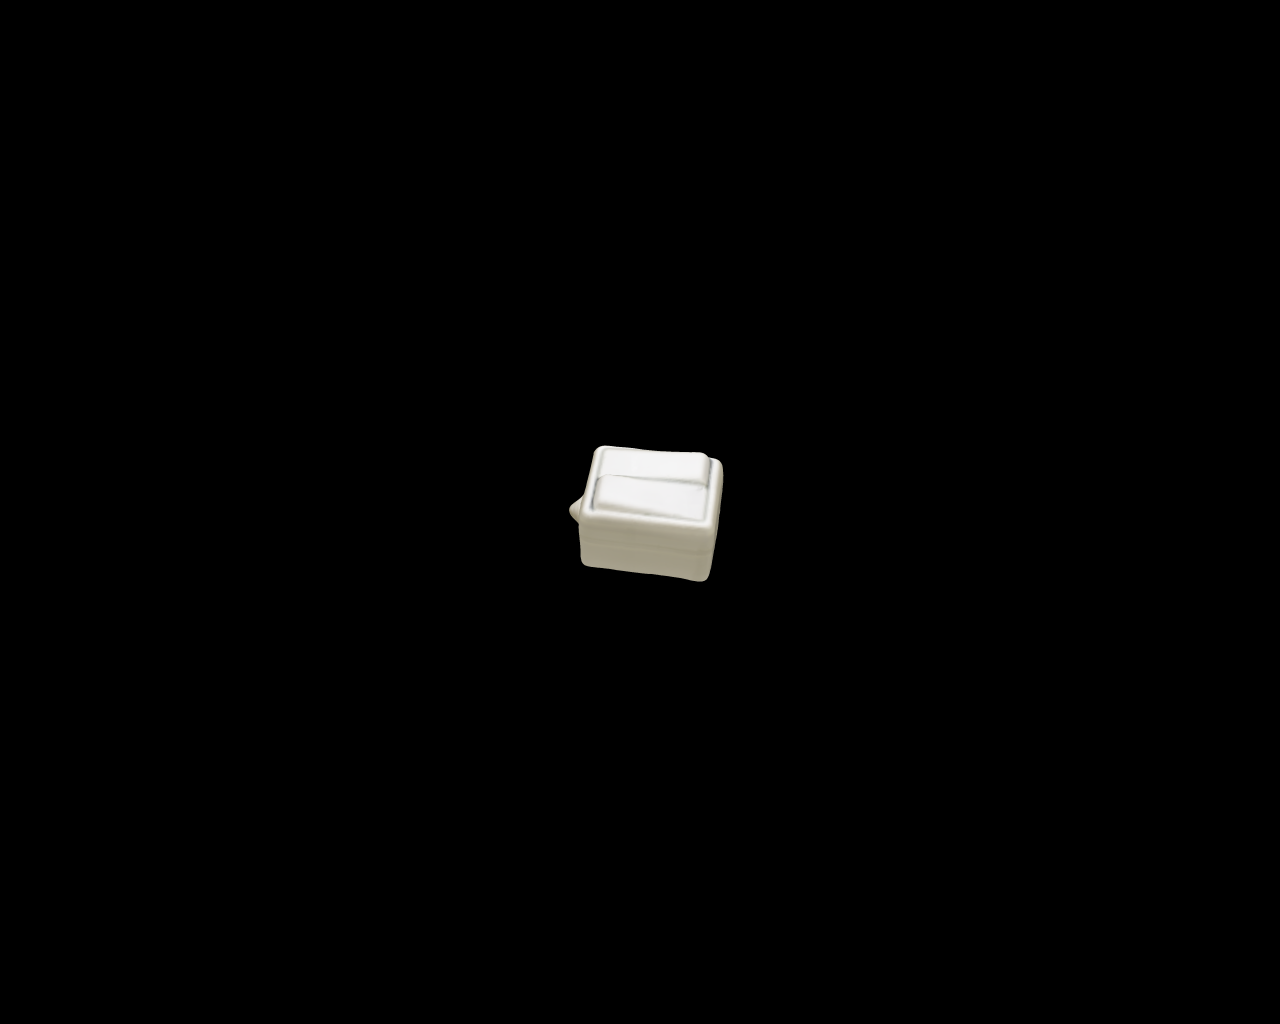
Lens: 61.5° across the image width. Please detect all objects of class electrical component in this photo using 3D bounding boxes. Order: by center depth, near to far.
[{"bbox_3d":[0.001,-0.003,0.650,0.096,0.062,0.061,7,-40,6],"label":"electrical component"}]
